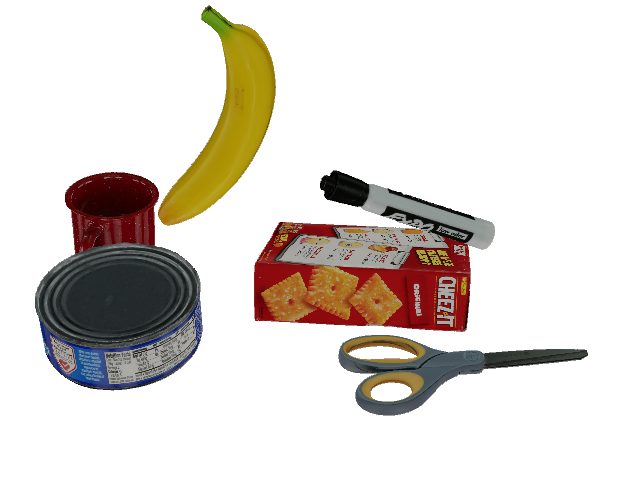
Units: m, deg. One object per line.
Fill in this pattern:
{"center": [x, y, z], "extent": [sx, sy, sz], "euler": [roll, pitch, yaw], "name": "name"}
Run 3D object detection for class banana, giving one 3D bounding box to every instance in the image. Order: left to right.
{"center": [-0.076, -0.089, 0.828], "extent": [0.069, 0.198, 0.037], "euler": [12, 35, -9], "name": "banana"}

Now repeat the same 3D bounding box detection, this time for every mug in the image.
{"center": [-0.212, -0.006, 1.076], "extent": [0.093, 0.081, 0.117], "euler": [9, 33, 8], "name": "mug"}

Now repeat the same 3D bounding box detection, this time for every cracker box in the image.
{"center": [0.047, 0.037, 1.125], "extent": [0.214, 0.072, 0.164], "euler": [3, 16, 6], "name": "cracker box"}

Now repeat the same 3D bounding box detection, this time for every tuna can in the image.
{"center": [-0.105, 0.039, 0.566], "extent": [0.086, 0.034, 0.086], "euler": [0, 36, 0], "name": "tuna can"}

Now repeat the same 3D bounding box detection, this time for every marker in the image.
{"center": [0.055, -0.019, 0.666], "extent": [0.121, 0.020, 0.020], "euler": [17, -7, -23], "name": "marker"}

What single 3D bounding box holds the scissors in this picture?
{"center": [0.112, 0.109, 0.849], "extent": [0.202, 0.016, 0.096], "euler": [5, 35, 8], "name": "scissors"}
